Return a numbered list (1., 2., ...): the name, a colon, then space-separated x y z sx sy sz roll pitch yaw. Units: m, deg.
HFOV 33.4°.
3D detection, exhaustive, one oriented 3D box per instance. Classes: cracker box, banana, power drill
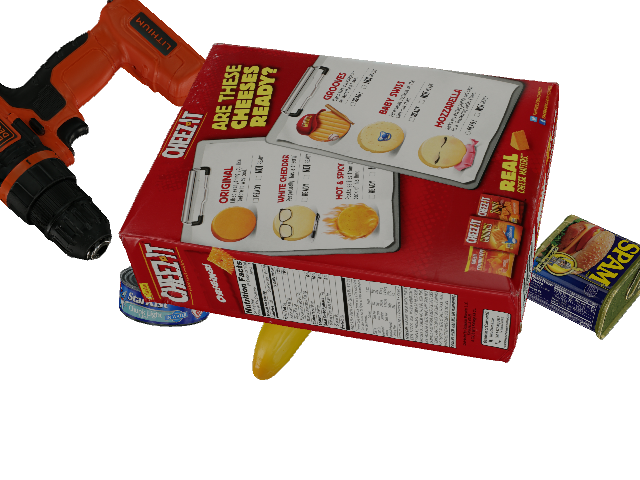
1. cracker box: 0.018 -0.027 0.610 0.214 0.164 0.072 8 -40 14
2. banana: 0.014 0.027 0.811 0.037 0.198 0.069 43 -6 38
3. power drill: -0.175 -0.093 0.811 0.187 0.184 0.057 -40 -13 -27

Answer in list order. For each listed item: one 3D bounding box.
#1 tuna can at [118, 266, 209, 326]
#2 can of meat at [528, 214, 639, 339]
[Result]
1. tuna can: -0.143 0.050 0.984 0.086 0.034 0.086 6 16 -2
2. can of meat: 0.241 0.030 0.966 0.084 0.057 0.101 28 47 28
